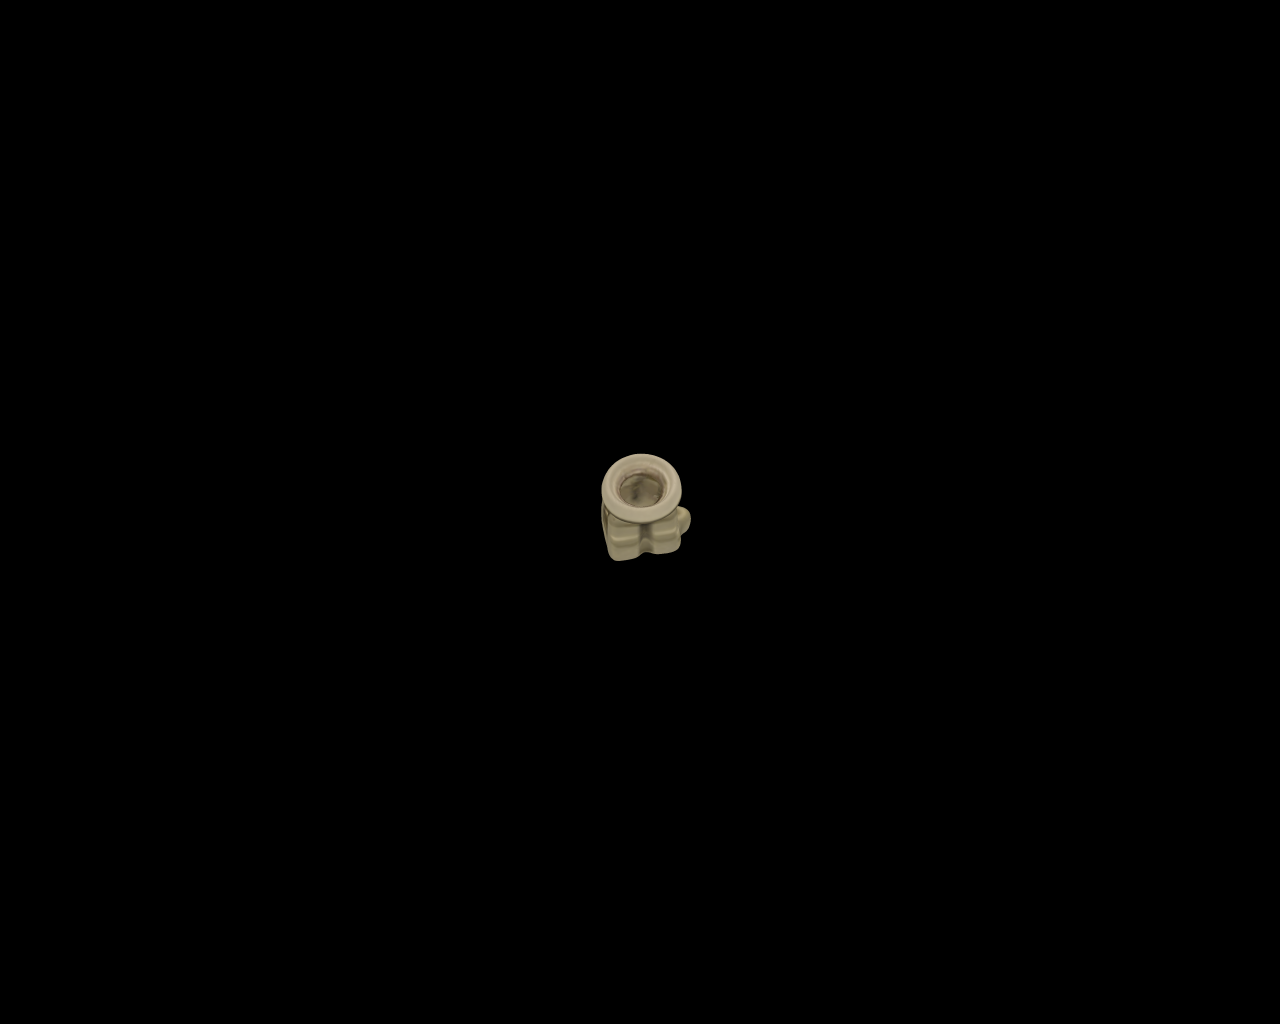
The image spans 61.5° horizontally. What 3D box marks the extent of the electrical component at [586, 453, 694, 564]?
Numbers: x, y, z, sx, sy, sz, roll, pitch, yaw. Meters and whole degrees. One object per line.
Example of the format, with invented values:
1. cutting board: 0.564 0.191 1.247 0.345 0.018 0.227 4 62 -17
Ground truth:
1. electrical component: 0.001 -0.003 0.650 0.066 0.048 0.055 -10 -36 -7
